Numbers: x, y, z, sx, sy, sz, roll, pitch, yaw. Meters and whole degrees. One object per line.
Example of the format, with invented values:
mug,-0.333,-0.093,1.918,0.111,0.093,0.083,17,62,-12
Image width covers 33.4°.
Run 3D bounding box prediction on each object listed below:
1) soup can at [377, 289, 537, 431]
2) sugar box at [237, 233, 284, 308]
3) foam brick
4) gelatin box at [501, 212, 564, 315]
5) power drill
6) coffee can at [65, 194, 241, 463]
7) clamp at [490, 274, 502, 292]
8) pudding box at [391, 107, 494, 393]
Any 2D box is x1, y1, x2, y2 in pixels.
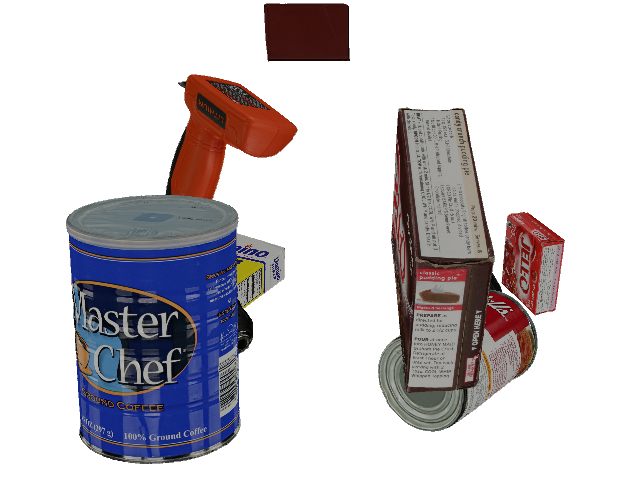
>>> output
soup can,0.093,0.080,0.720,0.069,0.068,0.102,0,14,38
sugar box,-0.120,0.045,1.100,0.093,0.048,0.176,16,32,25
foam brick,-0.013,-0.195,0.998,0.078,0.051,0.053,-1,15,-4
gelatin box,0.228,0.024,1.153,0.030,0.089,0.073,-10,29,-18
power drill,-0.087,-0.024,0.856,0.057,0.188,0.185,5,27,-45
coffee can,-0.101,0.051,0.661,0.103,0.140,0.103,0,16,0
clamp,0.108,0.001,0.954,0.039,0.171,0.120,-12,14,36
pudding box,0.056,0.003,0.519,0.039,0.090,0.113,-3,43,-1
